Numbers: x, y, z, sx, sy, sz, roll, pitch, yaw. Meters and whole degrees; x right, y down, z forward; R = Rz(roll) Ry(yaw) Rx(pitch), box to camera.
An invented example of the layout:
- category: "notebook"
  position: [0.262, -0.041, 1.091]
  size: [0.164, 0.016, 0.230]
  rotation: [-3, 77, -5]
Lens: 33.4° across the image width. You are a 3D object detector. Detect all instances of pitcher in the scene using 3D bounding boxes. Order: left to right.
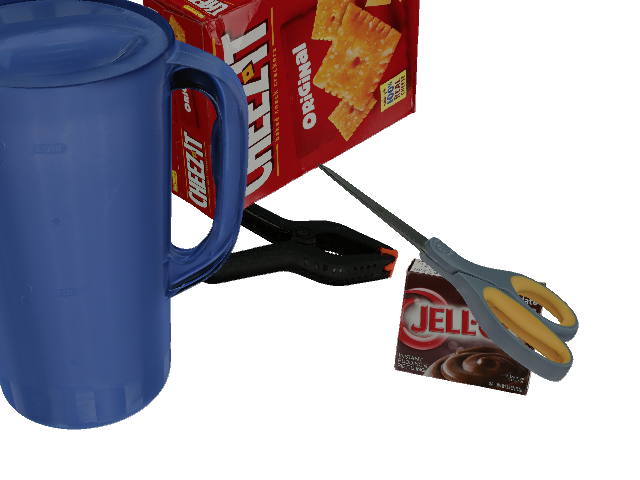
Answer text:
- category: "pitcher"
  position: [-0.136, -0.011, 0.622]
  size: [0.144, 0.243, 0.149]
  rotation: [-26, 42, -36]

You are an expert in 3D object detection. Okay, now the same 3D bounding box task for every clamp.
- category: "clamp"
  position: [-0.027, 0.011, 1.070]
  size: [0.210, 0.036, 0.164]
  rotation: [14, 31, -4]

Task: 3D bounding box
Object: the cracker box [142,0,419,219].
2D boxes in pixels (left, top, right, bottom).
- category: "cracker box"
  position: [-0.018, -0.133, 0.782]
  size: [0.213, 0.164, 0.072]
  rotation: [-32, 48, -33]

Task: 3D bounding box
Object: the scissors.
- category: "scissors"
  position: [0.090, 0.011, 0.687]
  size: [0.202, 0.016, 0.096]
  rotation: [46, 32, 23]

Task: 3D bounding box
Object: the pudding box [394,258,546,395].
- category: "pudding box"
  position: [0.121, 0.070, 0.872]
  size: [0.113, 0.090, 0.039]
  rotation: [9, 23, 10]
